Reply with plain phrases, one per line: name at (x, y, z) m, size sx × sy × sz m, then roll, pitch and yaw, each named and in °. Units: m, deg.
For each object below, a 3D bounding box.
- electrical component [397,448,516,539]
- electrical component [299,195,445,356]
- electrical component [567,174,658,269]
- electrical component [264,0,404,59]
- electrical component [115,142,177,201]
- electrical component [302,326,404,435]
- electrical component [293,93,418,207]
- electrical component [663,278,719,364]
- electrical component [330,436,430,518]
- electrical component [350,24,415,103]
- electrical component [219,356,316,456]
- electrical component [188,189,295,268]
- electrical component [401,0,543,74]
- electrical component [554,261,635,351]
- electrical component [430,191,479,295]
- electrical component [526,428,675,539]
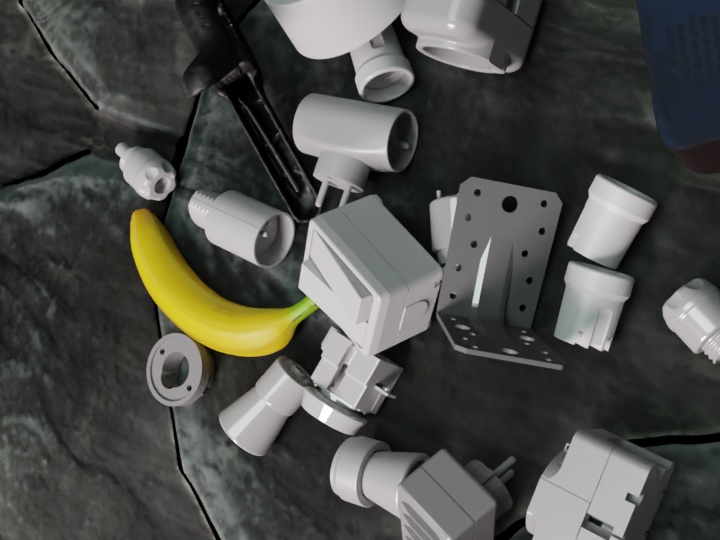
electrical component at (0.067, 0.142, 0.659) m, size 0.076 × 0.083 × 0.047 m, roll -36°, pitch 59°, yaw -19°
electrical component at (0.000, 0.000, 0.708) m, size 0.096 × 0.061 × 0.061 m, roll 49°, pitch 146°, yaw 30°
electrical component at (0.150, -0.029, 0.647) m, size 0.040 × 0.040 × 0.046 m, roll 34°, pitch 106°, yaw 31°
electrical component at (-0.019, -0.206, 0.741) m, size 0.108 × 0.060 × 0.108 m, roll -23°, pitch 44°, yaw 24°
electrical component at (-0.175, -0.083, 0.862) m, size 0.061 × 0.035 × 0.035 m, roll 40°, pitch 104°, yaw 32°
electrical component at (-0.008, 0.077, 0.727) m, size 0.066 × 0.048 × 0.055 m, roll 31°, pitch 92°, yaw 32°
electrical component at (-0.009, -0.079, 0.745) m, size 0.077 × 0.043 × 0.079 m, roll 15°, pitch 82°, yaw 29°
electrical component at (0.202, 0.036, 0.607) m, size 0.035 × 0.035 × 0.061 m, roll -47°, pitch 65°, yaw 18°
electrical component at (0.015, 0.135, 0.704) m, size 0.055 × 0.045 × 0.045 m, roll 11°, pitch 89°, yaw 34°
electrical component at (0.013, -0.146, 0.750) m, size 0.040 × 0.040 × 0.046 m, roll -29°, pitch 63°, yaw 26°
electrical component at (-0.063, 0.094, 0.762) m, size 0.065 × 0.044 × 0.044 m, roll -48°, pitch 61°, yaw 12°
electrical component at (-0.093, -0.036, 0.797) m, size 0.081 × 0.043 × 0.043 m, roll 25°, pitch 96°, yaw 32°
electrical component at (0.071, -0.162, 0.682) m, size 0.054 × 0.095 × 0.059 m, roll 18°, pitch 92°, yaw 33°
electrical component at (0.139, 0.022, 0.646) m, size 0.040 × 0.040 × 0.046 m, roll 19°, pitch 98°, yaw 33°
electrical component at (0.067, -0.014, 0.696) m, size 0.040 × 0.040 × 0.078 m, roll -8°, pitch 79°, yaw 31°
electrical component at (0.135, 0.141, 0.624) m, size 0.056 × 0.050 × 0.089 m, roll 24°, pitch 96°, yaw 32°
